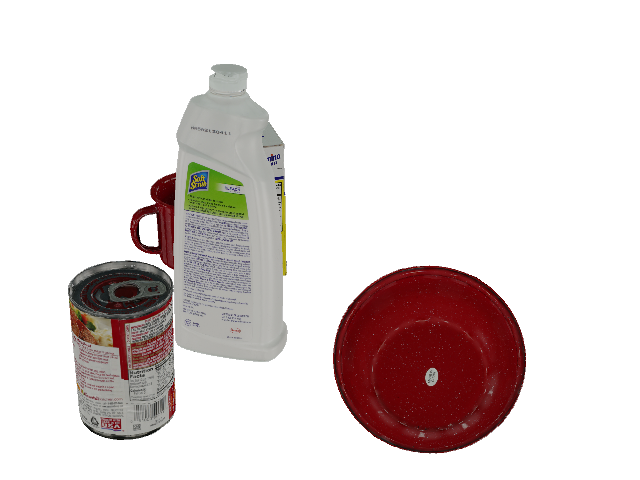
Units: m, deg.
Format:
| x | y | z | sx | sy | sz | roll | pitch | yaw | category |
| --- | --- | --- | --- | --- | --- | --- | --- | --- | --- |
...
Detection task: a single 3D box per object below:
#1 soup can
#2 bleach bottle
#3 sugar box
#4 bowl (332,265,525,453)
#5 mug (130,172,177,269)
| x | y | z | sx | sy | sz | roll | pitch | yaw | category |
| --- | --- | --- | --- | --- | --- | --- | --- | --- | --- |
| -0.131 | 0.074 | 0.718 | 0.068 | 0.102 | 0.068 | 2 | 29 | -1 | soup can |
| -0.074 | -0.023 | 0.911 | 0.102 | 0.251 | 0.068 | 8 | 24 | 9 | bleach bottle |
| -0.072 | -0.050 | 1.328 | 0.048 | 0.176 | 0.093 | -9 | 25 | -12 | sugar box |
| 0.089 | 0.104 | 0.871 | 0.162 | 0.162 | 0.055 | 0 | 7 | 6 | bowl |
| -0.142 | -0.016 | 1.123 | 0.117 | 0.081 | 0.093 | -12 | 32 | -22 | mug |
